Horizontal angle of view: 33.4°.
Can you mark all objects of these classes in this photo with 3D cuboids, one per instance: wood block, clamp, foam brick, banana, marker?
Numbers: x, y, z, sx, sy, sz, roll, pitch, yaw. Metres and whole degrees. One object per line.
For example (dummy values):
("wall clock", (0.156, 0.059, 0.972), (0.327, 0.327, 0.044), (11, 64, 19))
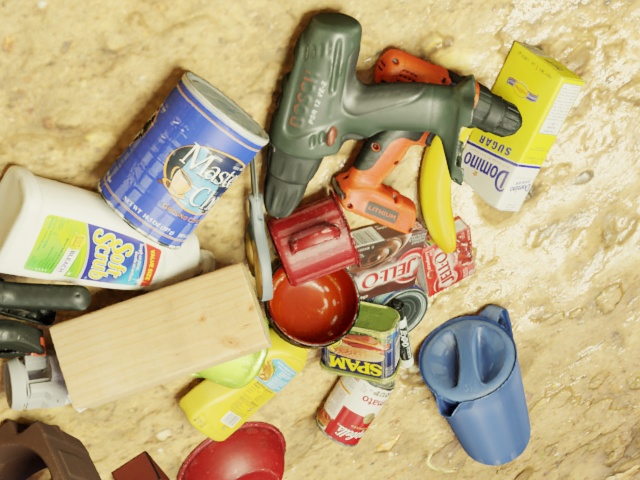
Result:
("wood block", (-0.162, 0.101, 1.114), (0.206, 0.090, 0.091), (-19, 172, -2))
("clamp", (-0.365, 0.099, 1.041), (0.165, 0.036, 0.209), (-17, 163, 31))
("foam brick", (-0.215, 0.313, 1.335), (0.053, 0.051, 0.078), (-32, 137, -9))
("clamp", (-0.320, 0.058, 1.045), (0.171, 0.039, 0.120), (10, 157, -21))
("banana", (0.152, -0.078, 1.250), (0.037, 0.070, 0.198), (-49, 157, -63))
("marker", (0.104, 0.119, 1.362), (0.020, 0.020, 0.121), (-27, 136, -13))

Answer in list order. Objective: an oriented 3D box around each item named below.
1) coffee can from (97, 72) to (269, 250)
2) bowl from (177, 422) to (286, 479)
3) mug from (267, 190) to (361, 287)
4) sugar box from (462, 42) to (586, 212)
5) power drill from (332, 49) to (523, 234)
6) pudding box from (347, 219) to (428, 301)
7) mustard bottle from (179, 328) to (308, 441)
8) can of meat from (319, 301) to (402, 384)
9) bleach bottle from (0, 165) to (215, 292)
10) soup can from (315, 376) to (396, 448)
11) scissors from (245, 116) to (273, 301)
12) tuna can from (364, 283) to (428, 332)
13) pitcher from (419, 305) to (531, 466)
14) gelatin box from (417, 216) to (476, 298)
("coffee can", (-0.132, -0.076, 1.032), (0.140, 0.103, 0.102), (-49, 136, 11))
("bowl", (-0.106, 0.318, 1.410), (0.162, 0.055, 0.162), (-18, 133, -21))
("mug", (-0.008, 0.001, 1.174), (0.081, 0.117, 0.093), (-21, 92, -4))
("sugar box", (0.227, -0.130, 1.238), (0.048, 0.093, 0.176), (5, 121, -36))
("power drill", (0.112, -0.102, 1.184), (0.184, 0.057, 0.188), (21, 111, -22))
("pudding box", (0.071, 0.025, 1.299), (0.113, 0.039, 0.090), (-12, 131, -26))
("mustard bottle", (-0.075, 0.161, 1.298), (0.191, 0.058, 0.096), (-41, 145, 2))
("can of meat", (0.050, 0.123, 1.327), (0.057, 0.102, 0.084), (-62, 156, -48))
("bleach bottle", (-0.208, 0.000, 1.075), (0.250, 0.068, 0.103), (12, 118, -43))
("soup can", (0.047, 0.215, 1.421), (0.068, 0.069, 0.102), (15, 114, -41))
("scissors", (-0.073, -0.035, 1.157), (0.016, 0.096, 0.202), (-8, 99, -13))
("tuna can", (0.096, 0.087, 1.371), (0.086, 0.034, 0.086), (-19, 133, -21))
("pitcher", (0.235, 0.214, 1.515), (0.149, 0.145, 0.242), (-24, 140, 2))
("gelatin box", (0.159, 0.023, 1.364), (0.073, 0.030, 0.089), (-27, 135, -13))
